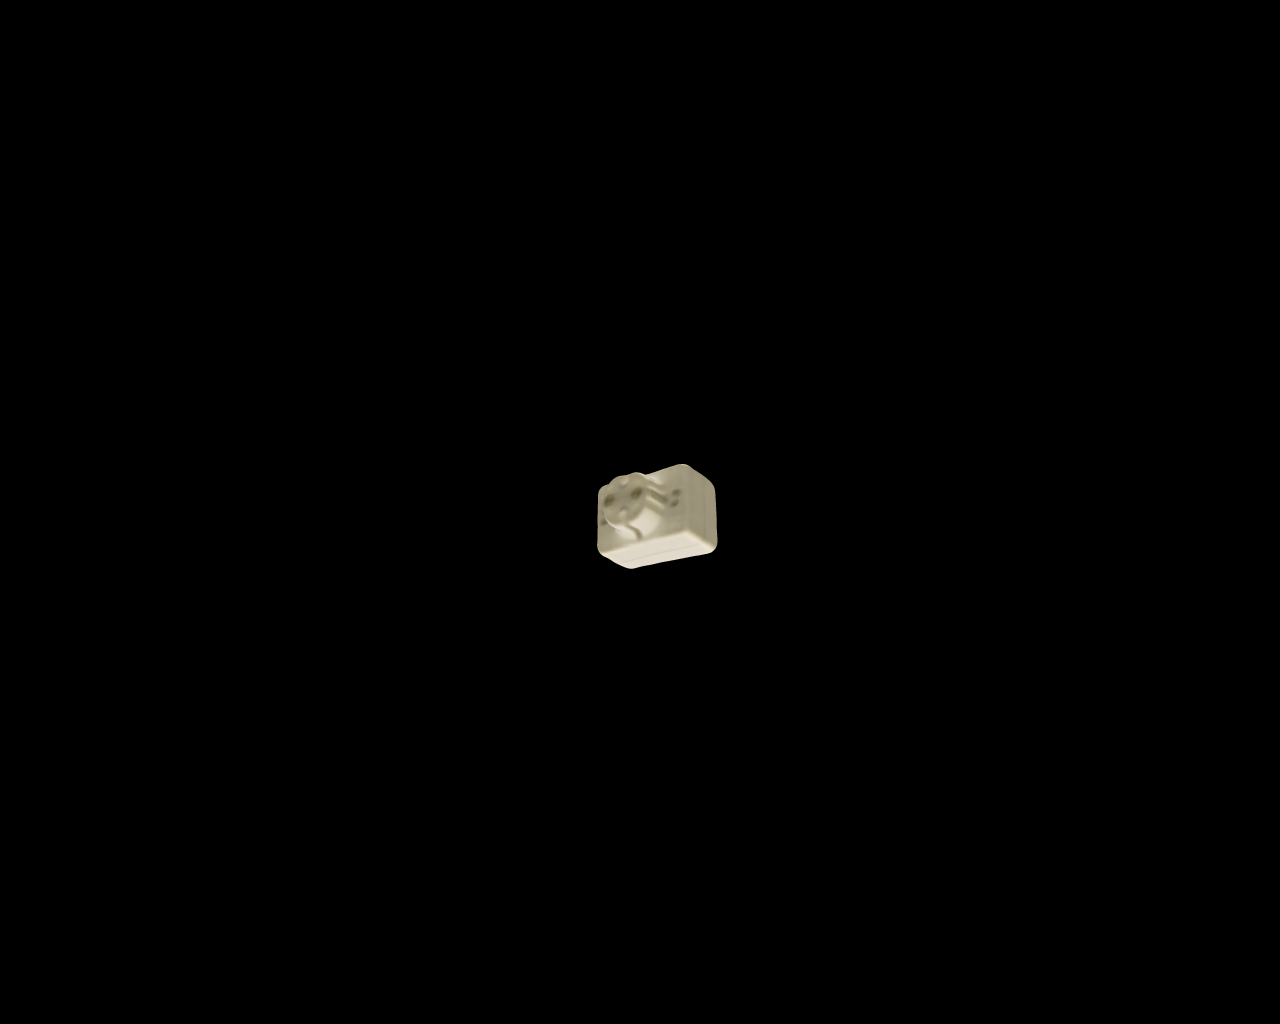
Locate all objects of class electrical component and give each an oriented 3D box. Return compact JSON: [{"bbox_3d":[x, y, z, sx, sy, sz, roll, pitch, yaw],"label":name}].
[{"bbox_3d":[0.001,-0.003,0.650,0.065,0.047,0.076,-14,-27,29],"label":"electrical component"}]
